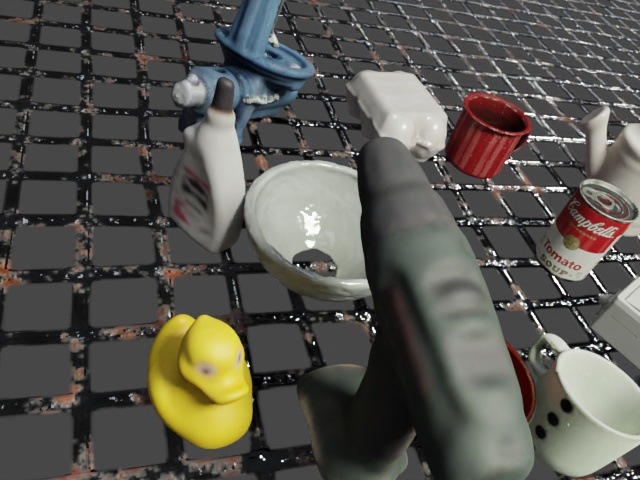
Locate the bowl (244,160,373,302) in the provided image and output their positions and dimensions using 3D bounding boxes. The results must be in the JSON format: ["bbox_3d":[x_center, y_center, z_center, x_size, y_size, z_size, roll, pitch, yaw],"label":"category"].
[{"bbox_3d":[0.005,0.002,0.549,0.167,0.075,0.167,11,44,-10],"label":"bowl"}]

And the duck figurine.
[{"bbox_3d":[-0.084,0.089,0.419,0.078,0.086,0.104,-16,54,-33],"label":"duck figurine"}]

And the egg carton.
[{"bbox_3d":[0.100,-0.166,0.759,0.107,0.069,0.150,-6,49,-26],"label":"egg carton"}]

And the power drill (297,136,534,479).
[{"bbox_3d":[0.048,0.074,0.394,0.076,0.208,0.229,-3,47,-23],"label":"power drill"}]

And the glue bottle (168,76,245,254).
[{"bbox_3d":[-0.096,-0.069,0.510,0.078,0.173,0.037,36,45,17],"label":"glue bottle"}]

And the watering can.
[{"bbox_3d":[0.414,-0.107,0.726,0.173,0.194,0.101,14,43,-7],"label":"watering can"}]

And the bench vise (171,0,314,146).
[{"bbox_3d":[-0.068,-0.207,0.626,0.121,0.220,0.207,20,43,0],"label":"bench vise"}]
